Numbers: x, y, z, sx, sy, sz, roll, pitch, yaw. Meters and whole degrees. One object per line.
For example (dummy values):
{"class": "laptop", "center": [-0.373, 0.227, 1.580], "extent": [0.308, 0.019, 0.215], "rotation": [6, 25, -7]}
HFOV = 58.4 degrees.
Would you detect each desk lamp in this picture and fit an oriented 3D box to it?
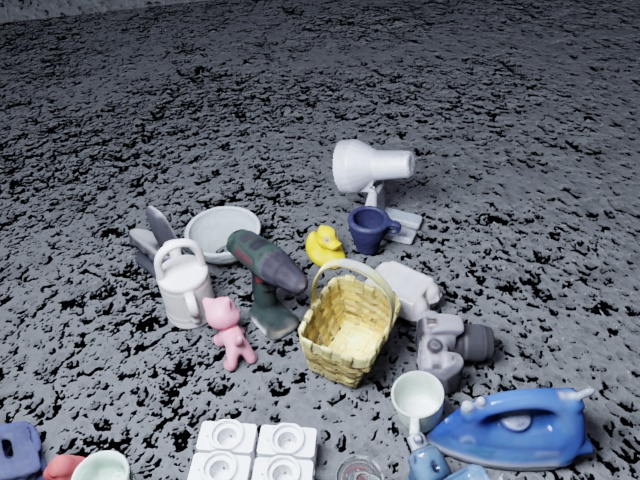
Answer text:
{"class": "desk lamp", "center": [0.133, -0.119, 1.294], "extent": [0.202, 0.214, 0.118], "rotation": [14, 45, 17]}

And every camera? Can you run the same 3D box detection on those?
{"class": "camera", "center": [0.245, 0.192, 1.032], "extent": [0.136, 0.101, 0.143], "rotation": [0, 42, 2]}

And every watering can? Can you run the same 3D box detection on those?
{"class": "watering can", "center": [-0.268, 0.070, 1.111], "extent": [0.101, 0.194, 0.172], "rotation": [-34, 51, -31]}

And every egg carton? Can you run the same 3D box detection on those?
{"class": "egg carton", "center": [0.163, 0.106, 1.152], "extent": [0.150, 0.069, 0.107], "rotation": [24, 48, 26]}

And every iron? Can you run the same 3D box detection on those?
{"class": "iron", "center": [0.299, 0.280, 0.903], "extent": [0.258, 0.141, 0.118], "rotation": [-3, 42, -1]}

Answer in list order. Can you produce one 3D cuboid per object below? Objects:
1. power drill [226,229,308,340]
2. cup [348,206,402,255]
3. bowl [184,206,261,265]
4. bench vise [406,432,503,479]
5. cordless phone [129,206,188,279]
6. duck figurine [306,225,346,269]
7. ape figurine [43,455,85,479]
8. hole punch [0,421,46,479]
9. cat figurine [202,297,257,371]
{"class": "power drill", "center": [-0.093, 0.086, 1.078], "extent": [0.076, 0.209, 0.228], "rotation": [-29, 49, -27]}
{"class": "cup", "center": [0.120, -0.013, 1.266], "extent": [0.117, 0.095, 0.092], "rotation": [8, 43, 10]}
{"class": "bowl", "center": [-0.212, 0.002, 1.274], "extent": [0.167, 0.075, 0.167], "rotation": [-1, 42, 1]}
{"class": "bench vise", "center": [0.174, 0.348, 0.774], "extent": [0.122, 0.220, 0.206], "rotation": [-32, 50, -29]}
{"class": "cordless phone", "center": [-0.347, -0.014, 1.213], "extent": [0.147, 0.185, 0.094], "rotation": [28, 50, 28]}
{"class": "duck figurine", "center": [0.012, 0.004, 1.256], "extent": [0.078, 0.086, 0.104], "rotation": [-30, 49, -28]}
{"class": "ape figurine", "center": [-0.386, 0.358, 0.874], "extent": [0.076, 0.092, 0.077], "rotation": [-27, 48, -25]}
{"class": "hole punch", "center": [-0.493, 0.338, 0.899], "extent": [0.101, 0.091, 0.108], "rotation": [-24, 47, -23]}
{"class": "cat figurine", "center": [-0.170, 0.160, 1.066], "extent": [0.067, 0.118, 0.127], "rotation": [-21, 46, -20]}
